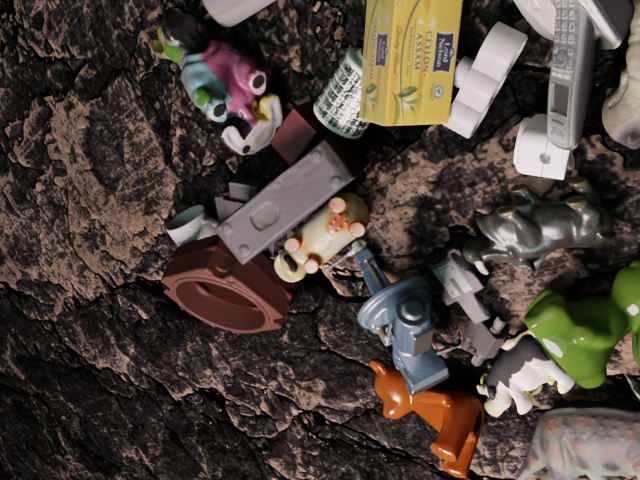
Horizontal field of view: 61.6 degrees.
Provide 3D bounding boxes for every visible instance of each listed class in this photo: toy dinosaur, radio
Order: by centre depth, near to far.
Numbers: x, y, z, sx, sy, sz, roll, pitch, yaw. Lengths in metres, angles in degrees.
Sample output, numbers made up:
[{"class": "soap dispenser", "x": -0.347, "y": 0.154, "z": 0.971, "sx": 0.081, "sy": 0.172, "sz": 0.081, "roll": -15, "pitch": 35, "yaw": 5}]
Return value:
[{"class": "toy dinosaur", "x": 0.399, "y": 0.289, "z": 0.772, "sx": 0.405, "sy": 0.131, "sz": 0.192, "roll": -29, "pitch": 81, "yaw": 46}, {"class": "radio", "x": -0.042, "y": -0.063, "z": 0.792, "sx": 0.229, "sy": 0.131, "sz": 0.073, "roll": -38, "pitch": 94, "yaw": 20}]

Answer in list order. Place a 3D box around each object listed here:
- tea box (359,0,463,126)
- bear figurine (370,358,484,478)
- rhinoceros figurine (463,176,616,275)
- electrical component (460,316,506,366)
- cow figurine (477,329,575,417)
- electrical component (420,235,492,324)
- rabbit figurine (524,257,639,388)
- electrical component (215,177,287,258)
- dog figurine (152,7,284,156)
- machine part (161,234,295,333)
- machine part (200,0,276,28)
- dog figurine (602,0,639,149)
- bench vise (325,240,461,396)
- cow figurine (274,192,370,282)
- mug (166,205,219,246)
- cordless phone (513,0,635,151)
[{"class": "tea box", "x": 0.108, "y": -0.226, "z": 0.645, "sx": 0.068, "sy": 0.098, "sz": 0.169, "roll": -144, "pitch": 50, "yaw": -58}, {"class": "bear figurine", "x": 0.161, "y": 0.280, "z": 0.882, "sx": 0.196, "sy": 0.132, "sz": 0.120, "roll": 12, "pitch": 147, "yaw": 32}, {"class": "rhinoceros figurine", "x": 0.279, "y": -0.013, "z": 0.706, "sx": 0.190, "sy": 0.073, "sz": 0.112, "roll": -16, "pitch": 117, "yaw": 35}, {"class": "electrical component", "x": 0.248, "y": 0.143, "z": 0.817, "sx": 0.063, "sy": 0.021, "sz": 0.094, "roll": -118, "pitch": 39, "yaw": -49}, {"class": "cow figurine", "x": 0.292, "y": 0.204, "z": 0.812, "sx": 0.098, "sy": 0.068, "sz": 0.167, "roll": 44, "pitch": 130, "yaw": 3}, {"class": "electrical component", "x": 0.213, "y": 0.062, "z": 0.796, "sx": 0.119, "sy": 0.048, "sz": 0.075, "roll": 50, "pitch": 130, "yaw": -2}, {"class": "rabbit figurine", "x": 0.368, "y": 0.100, "z": 0.671, "sx": 0.170, "sy": 0.121, "sz": 0.159, "roll": -42, "pitch": 68, "yaw": 20}, {"class": "electrical component", "x": -0.120, "y": -0.042, "z": 0.938, "sx": 0.115, "sy": 0.058, "sz": 0.134, "roll": 9, "pitch": 120, "yaw": 25}, {"class": "dog figurine", "x": -0.164, "y": -0.249, "z": 0.821, "sx": 0.219, "sy": 0.108, "sz": 0.191, "roll": 48, "pitch": 173, "yaw": 27}, {"class": "machine part", "x": -0.165, "y": 0.087, "z": 0.968, "sx": 0.201, "sy": 0.087, "sz": 0.201, "roll": -13, "pitch": 134, "yaw": 39}, {"class": "machine part", "x": -0.079, "y": -0.358, "z": 0.726, "sx": 0.243, "sy": 0.079, "sz": 0.079, "roll": -13, "pitch": 108, "yaw": 35}, {"class": "dog figurine", "x": 0.340, "y": -0.207, "z": 0.549, "sx": 0.190, "sy": 0.121, "sz": 0.172, "roll": 125, "pitch": 135, "yaw": -57}, {"class": "bench vise", "x": 0.114, "y": 0.105, "z": 0.825, "sx": 0.241, "sy": 0.129, "sz": 0.223, "roll": 60, "pitch": -178, "yaw": 32}, {"class": "cow figurine", "x": -0.002, "y": -0.003, "z": 0.861, "sx": 0.195, "sy": 0.127, "sz": 0.085, "roll": -42, "pitch": 91, "yaw": 26}, {"class": "mug", "x": -0.216, "y": -0.004, "z": 1.010, "sx": 0.110, "sy": 0.081, "sz": 0.107, "roll": -10, "pitch": 124, "yaw": 30}, {"class": "cordless phone", "x": 0.253, "y": -0.196, "z": 0.566, "sx": 0.089, "sy": 0.147, "sz": 0.184, "roll": -5, "pitch": 114, "yaw": -7}]
